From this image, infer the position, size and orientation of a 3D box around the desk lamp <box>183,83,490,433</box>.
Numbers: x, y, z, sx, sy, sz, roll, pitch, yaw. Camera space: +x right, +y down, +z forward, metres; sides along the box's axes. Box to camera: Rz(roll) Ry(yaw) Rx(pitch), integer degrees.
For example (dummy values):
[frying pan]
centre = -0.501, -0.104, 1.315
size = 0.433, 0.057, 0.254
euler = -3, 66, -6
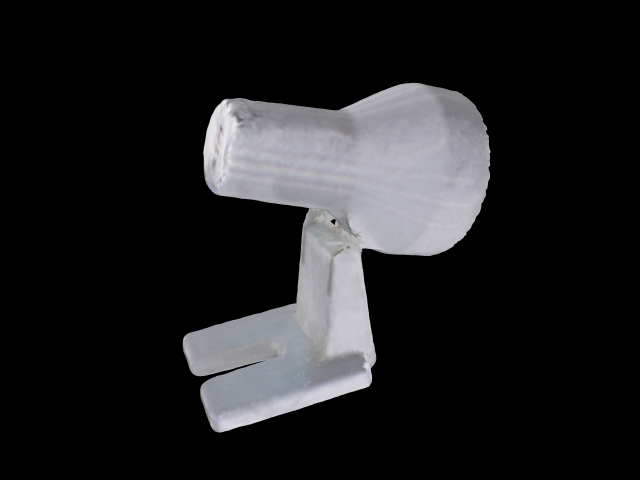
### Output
[desk lamp]
centre = 0.004, 0.001, 0.400
size = 0.204, 0.214, 0.117
euler = -13, 32, -22
